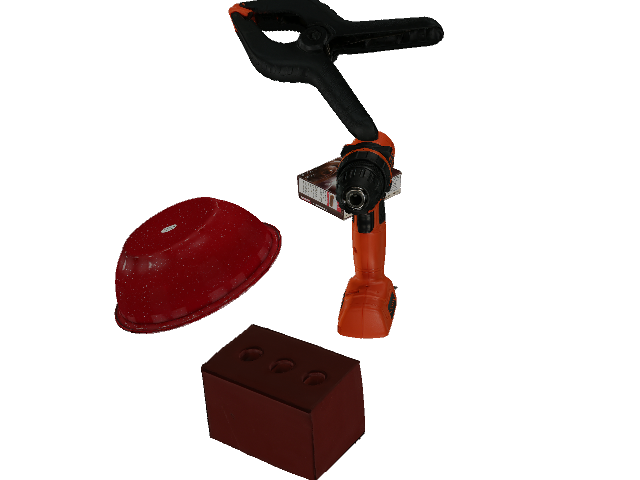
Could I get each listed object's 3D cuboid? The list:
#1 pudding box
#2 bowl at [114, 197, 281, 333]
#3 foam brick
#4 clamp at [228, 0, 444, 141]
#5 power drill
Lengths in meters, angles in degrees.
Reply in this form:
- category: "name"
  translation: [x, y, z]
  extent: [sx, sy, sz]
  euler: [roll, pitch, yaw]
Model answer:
- category: "pudding box"
  translation: [0.039, -0.075, 1.424]
  extent: [0.113, 0.039, 0.090]
  euler: [-29, 40, -35]
- category: "bowl"
  translation: [-0.117, 0.010, 0.918]
  extent: [0.162, 0.055, 0.162]
  euler: [-22, 25, 11]
- category: "foam brick"
  translation: [-0.021, 0.091, 0.607]
  extent: [0.078, 0.051, 0.052]
  euler: [16, 33, 30]
- category: "clamp"
  translation: [0.009, -0.157, 0.849]
  extent: [0.172, 0.120, 0.039]
  euler: [34, -25, 21]
- category: "power drill"
  translation: [0.045, -0.003, 1.048]
  extent: [0.057, 0.188, 0.184]
  euler: [4, 20, 9]
